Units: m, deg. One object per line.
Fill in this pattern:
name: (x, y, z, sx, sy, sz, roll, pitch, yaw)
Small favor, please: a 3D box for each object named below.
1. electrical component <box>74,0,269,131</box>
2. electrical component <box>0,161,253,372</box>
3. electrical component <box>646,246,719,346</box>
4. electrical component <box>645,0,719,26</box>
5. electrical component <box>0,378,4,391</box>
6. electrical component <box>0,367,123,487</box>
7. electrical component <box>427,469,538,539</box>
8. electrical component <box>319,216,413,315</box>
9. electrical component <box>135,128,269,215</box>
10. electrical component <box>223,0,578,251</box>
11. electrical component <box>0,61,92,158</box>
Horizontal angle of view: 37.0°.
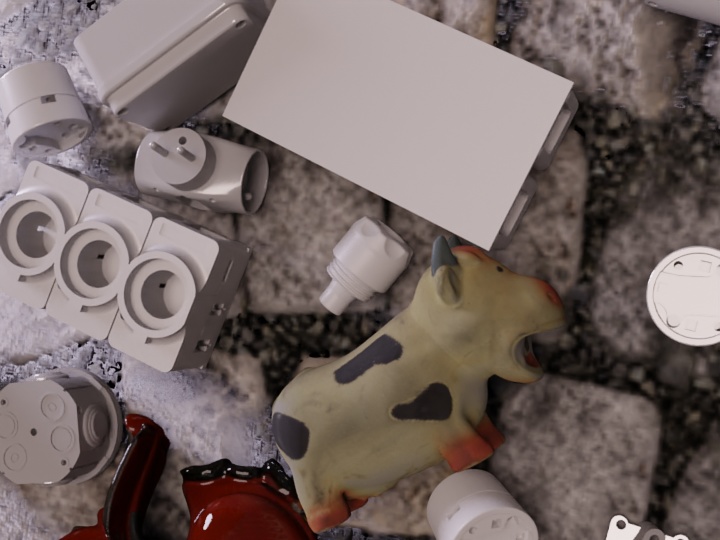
electrical component: (-0.115, -0.145, 0.695, 0.113, 0.078, 0.057, -33, 77, 13)
electrical component: (-0.162, -0.003, 0.713, 0.150, 0.062, 0.089, 24, 95, 16)
electrical component: (0.193, 0.015, 0.613, 0.055, 0.047, 0.055, -1, 88, 17)
electrical component: (0.182, -0.172, 0.624, 0.081, 0.043, 0.043, 21, 94, 17)
electrical component: (-0.289, 0.087, 0.733, 0.064, 0.099, 0.099, -24, 82, 9)
electrical component: (-0.207, 0.107, 0.729, 0.080, 0.051, 0.080, -1, 88, 17)
electrical component: (0.070, 0.150, 0.634, 0.055, 0.047, 0.055, -6, 113, -15)
electrical component: (0.000, 0.000, 0.674, 0.043, 0.043, 0.062, 42, 101, 14)
electrical component: (-0.108, -0.067, 0.690, 0.077, 0.079, 0.043, 12, 82, 17)
electrical component: (0.026, -0.099, 0.660, 0.186, 0.060, 0.105, 28, 96, 16)
electrical component: (-0.218, -0.110, 0.738, 0.055, 0.055, 0.047, -26, 77, 15)
